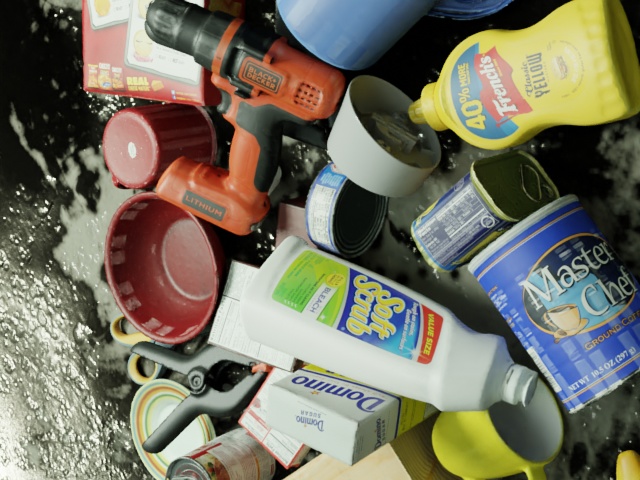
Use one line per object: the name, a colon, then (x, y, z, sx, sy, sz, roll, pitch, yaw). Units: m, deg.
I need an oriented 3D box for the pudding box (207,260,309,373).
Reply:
pudding box: (-0.049, 0.076, 1.048, 0.114, 0.039, 0.090, 16, 90, 35)

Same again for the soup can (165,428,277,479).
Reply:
soup can: (-0.100, 0.239, 1.099, 0.069, 0.102, 0.068, 9, 106, 35)

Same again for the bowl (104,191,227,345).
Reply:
bowl: (-0.151, 0.025, 1.118, 0.162, 0.055, 0.162, 9, 106, 35)

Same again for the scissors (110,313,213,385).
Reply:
scissors: (-0.154, 0.120, 1.167, 0.202, 0.016, 0.096, 5, 105, 36)

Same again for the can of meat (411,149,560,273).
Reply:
can of meat: (0.133, -0.022, 0.867, 0.084, 0.101, 0.057, -44, 74, 37)

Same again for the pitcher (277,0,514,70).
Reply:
pitcher: (0.080, -0.243, 0.850, 0.243, 0.144, 0.149, -45, 61, 38)

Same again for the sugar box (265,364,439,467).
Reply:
sugar box: (0.044, 0.129, 0.920, 0.093, 0.175, 0.048, 19, 111, 32)

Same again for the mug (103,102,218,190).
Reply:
mug: (-0.173, -0.090, 1.091, 0.117, 0.081, 0.093, -40, 76, 36)

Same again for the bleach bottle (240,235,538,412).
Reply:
bleach bottle: (0.061, 0.076, 0.888, 0.251, 0.102, 0.068, 18, 140, 26)

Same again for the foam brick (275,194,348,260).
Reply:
foam brick: (-0.007, 0.001, 1.006, 0.051, 0.052, 0.078, 16, 110, 33)

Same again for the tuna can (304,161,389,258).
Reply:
tuna can: (0.024, -0.029, 0.956, 0.034, 0.085, 0.086, 18, 110, 34)

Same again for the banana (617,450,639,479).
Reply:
banana: (0.254, 0.272, 0.883, 0.070, 0.037, 0.198, 23, 113, 31)

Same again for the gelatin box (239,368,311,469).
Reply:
gelatin box: (-0.029, 0.171, 1.064, 0.073, 0.030, 0.089, 38, 104, 24)

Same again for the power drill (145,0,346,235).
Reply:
power drill: (-0.087, -0.108, 0.949, 0.184, 0.057, 0.188, 27, 127, 5)

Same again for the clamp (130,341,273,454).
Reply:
clamp: (-0.124, 0.160, 1.113, 0.172, 0.039, 0.120, -7, 83, 26)

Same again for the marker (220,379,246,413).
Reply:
marker: (-0.078, 0.173, 1.120, 0.121, 0.020, 0.020, 29, 116, 29)

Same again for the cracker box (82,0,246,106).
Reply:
cracker box: (-0.153, -0.246, 1.049, 0.164, 0.071, 0.214, 11, 106, 33)

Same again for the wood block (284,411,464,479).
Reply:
wood block: (0.031, 0.237, 1.008, 0.206, 0.090, 0.090, -40, 76, 35)

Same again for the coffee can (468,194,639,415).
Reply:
coffee can: (0.197, 0.050, 0.834, 0.103, 0.102, 0.140, -42, 75, 35)

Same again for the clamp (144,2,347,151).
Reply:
clamp: (-0.050, -0.162, 0.974, 0.165, 0.036, 0.210, -29, 98, 10)

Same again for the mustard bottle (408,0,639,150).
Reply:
mustard bottle: (0.154, -0.124, 0.854, 0.192, 0.058, 0.096, -12, 92, 38)
